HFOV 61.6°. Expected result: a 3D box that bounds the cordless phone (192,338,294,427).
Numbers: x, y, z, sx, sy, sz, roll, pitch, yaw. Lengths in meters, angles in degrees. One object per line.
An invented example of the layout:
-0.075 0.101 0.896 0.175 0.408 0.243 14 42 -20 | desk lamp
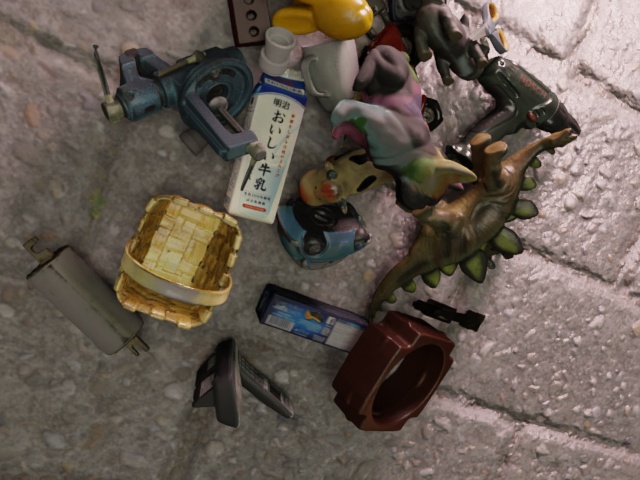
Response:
-0.113 0.263 0.891 0.184 0.147 0.089 41 97 -18 | cordless phone

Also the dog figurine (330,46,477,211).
0.132 -0.152 0.773 0.219 0.108 0.191 31 82 2 | dog figurine

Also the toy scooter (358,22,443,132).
0.110 -0.246 0.865 0.135 0.075 0.183 -18 100 12 | toy scooter

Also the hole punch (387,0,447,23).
0.162 -0.406 0.840 0.142 0.092 0.115 -9 78 -19 | hole punch

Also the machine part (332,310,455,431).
0.130 0.231 0.948 0.201 0.087 0.201 23 102 -46 | machine part

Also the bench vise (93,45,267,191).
-0.169 -0.183 0.738 0.223 0.241 0.128 -25 153 -36 | bench vise

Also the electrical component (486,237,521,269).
0.330 -0.003 1.007 0.078 0.045 0.102 -28 109 23 | electrical component

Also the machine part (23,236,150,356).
-0.355 0.093 0.819 0.079 0.079 0.243 -40 111 -3 | machine part

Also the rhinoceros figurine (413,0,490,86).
0.207 -0.305 0.841 0.073 0.112 0.190 -31 152 33 | rhinoceros figurine

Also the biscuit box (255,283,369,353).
-0.009 0.139 0.935 0.202 0.063 0.059 23 98 -19 | biscuit box

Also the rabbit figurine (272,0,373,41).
-0.004 -0.344 0.740 0.173 0.162 0.122 47 54 -19 | rabbit figurine

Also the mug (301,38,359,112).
0.018 -0.251 0.826 0.109 0.081 0.107 -45 126 -44 | mug

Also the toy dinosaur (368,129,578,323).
0.225 -0.015 0.901 0.471 0.105 0.198 -38 113 20 | toy dinosaur

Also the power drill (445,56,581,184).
0.335 -0.187 0.941 0.232 0.086 0.207 39 96 -22 | power drill

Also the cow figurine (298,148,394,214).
0.057 -0.104 0.858 0.195 0.127 0.085 -22 106 -12 | cow figurine

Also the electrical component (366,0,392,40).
0.072 -0.369 0.851 0.063 0.021 0.094 -44 110 -2 | electrical component

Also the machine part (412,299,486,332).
0.243 0.139 1.004 0.139 0.084 0.039 18 82 -28 | machine part

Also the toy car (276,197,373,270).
-0.002 -0.003 0.888 0.161 0.109 0.102 -2 136 -29 | toy car
